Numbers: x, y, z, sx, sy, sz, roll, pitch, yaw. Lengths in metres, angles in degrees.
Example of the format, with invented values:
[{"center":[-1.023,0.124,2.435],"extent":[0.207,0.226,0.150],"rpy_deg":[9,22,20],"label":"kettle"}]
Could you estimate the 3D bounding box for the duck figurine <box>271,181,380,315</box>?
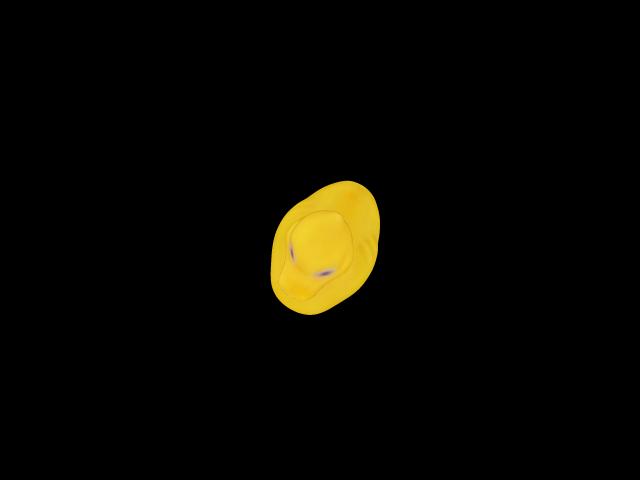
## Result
[{"center":[0.004,0.001,0.400],"extent":[0.077,0.086,0.104],"rpy_deg":[31,83,5],"label":"duck figurine"}]
